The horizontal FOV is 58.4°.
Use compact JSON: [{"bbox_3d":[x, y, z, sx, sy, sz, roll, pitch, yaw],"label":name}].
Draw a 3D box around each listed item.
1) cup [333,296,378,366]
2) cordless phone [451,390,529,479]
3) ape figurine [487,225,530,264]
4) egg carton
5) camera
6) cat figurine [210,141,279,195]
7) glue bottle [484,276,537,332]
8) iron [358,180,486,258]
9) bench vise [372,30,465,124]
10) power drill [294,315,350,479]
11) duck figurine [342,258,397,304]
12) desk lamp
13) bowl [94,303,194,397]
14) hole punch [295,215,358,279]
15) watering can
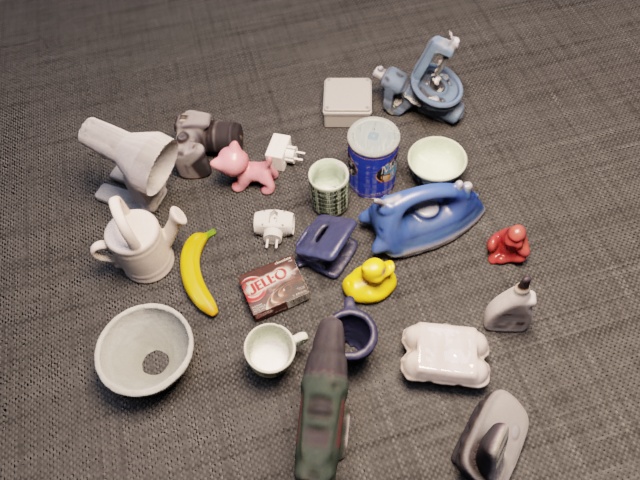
[{"bbox_3d":[0.051,0.165,0.985,0.091,0.095,0.117,-2,58,1],"label":"cup"},{"bbox_3d":[0.267,0.285,0.847,0.094,0.185,0.148,23,62,16],"label":"cordless phone"},{"bbox_3d":[0.360,0.003,1.075,0.077,0.092,0.076,35,66,22],"label":"ape figurine"},{"bbox_3d":[0.212,0.196,0.973,0.150,0.069,0.107,4,58,5],"label":"egg carton"},{"bbox_3d":[-0.240,-0.216,1.233,0.136,0.101,0.143,2,58,4],"label":"camera"},{"bbox_3d":[-0.155,-0.155,1.181,0.127,0.118,0.067,2,58,4],"label":"cat figurine"},{"bbox_3d":[0.329,0.105,0.964,0.078,0.173,0.037,3,58,4],"label":"glue bottle"},{"bbox_3d":[0.209,-0.064,1.095,0.258,0.141,0.118,-16,58,-8],"label":"iron"},{"bbox_3d":[0.215,-0.346,1.225,0.207,0.220,0.121,3,58,4],"label":"bench vise"},{"bbox_3d":[0.006,0.256,0.863,0.075,0.208,0.229,4,58,5],"label":"power drill"},{"bbox_3d":[0.092,0.067,1.050,0.104,0.086,0.077,-15,58,-7],"label":"duck figurine"},{"bbox_3d":[-0.371,-0.142,1.125,0.203,0.214,0.118,18,60,13],"label":"desk lamp"},{"bbox_3d":[-0.295,0.199,0.990,0.167,0.075,0.167,-1,58,2],"label":"bowl"},{"bbox_3d":[0.010,0.004,1.090,0.101,0.091,0.109,24,62,17],"label":"hole punch"},{"bbox_3d":[-0.335,-0.012,1.053,0.173,0.194,0.100,-40,64,-20],"label":"watering can"}]
